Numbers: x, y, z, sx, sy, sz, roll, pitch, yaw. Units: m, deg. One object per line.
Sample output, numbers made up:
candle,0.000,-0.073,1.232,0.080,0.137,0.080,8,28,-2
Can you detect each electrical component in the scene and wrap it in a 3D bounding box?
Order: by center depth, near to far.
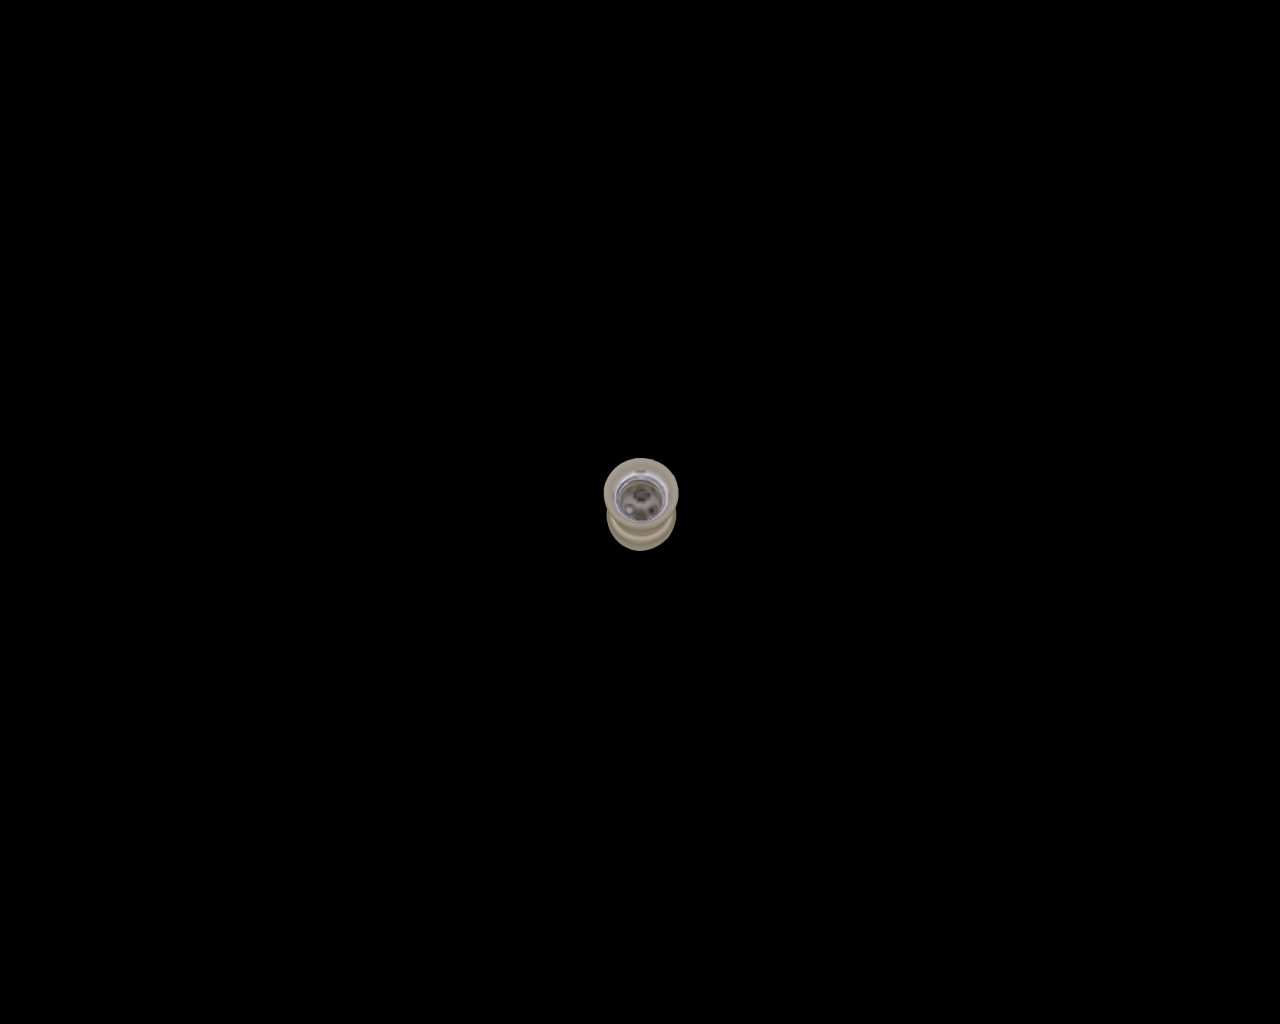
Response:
electrical component,0.001,-0.003,0.650,0.045,0.045,0.055,0,-20,0
